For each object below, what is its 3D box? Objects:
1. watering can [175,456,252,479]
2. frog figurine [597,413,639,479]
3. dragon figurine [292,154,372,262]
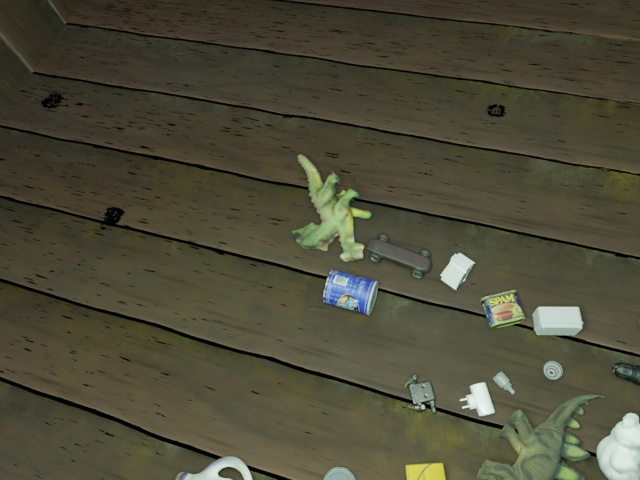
[{"bbox_3d":[-0.286,0.725,1.284,0.224,0.354,0.102,4,-25,11],"label":"watering can"},{"bbox_3d":[0.717,0.494,1.222,0.122,0.157,0.140,-6,23,38],"label":"frog figurine"},{"bbox_3d":[0.005,-0.083,1.652,0.415,0.244,0.120,40,-7,24],"label":"dragon figurine"}]
